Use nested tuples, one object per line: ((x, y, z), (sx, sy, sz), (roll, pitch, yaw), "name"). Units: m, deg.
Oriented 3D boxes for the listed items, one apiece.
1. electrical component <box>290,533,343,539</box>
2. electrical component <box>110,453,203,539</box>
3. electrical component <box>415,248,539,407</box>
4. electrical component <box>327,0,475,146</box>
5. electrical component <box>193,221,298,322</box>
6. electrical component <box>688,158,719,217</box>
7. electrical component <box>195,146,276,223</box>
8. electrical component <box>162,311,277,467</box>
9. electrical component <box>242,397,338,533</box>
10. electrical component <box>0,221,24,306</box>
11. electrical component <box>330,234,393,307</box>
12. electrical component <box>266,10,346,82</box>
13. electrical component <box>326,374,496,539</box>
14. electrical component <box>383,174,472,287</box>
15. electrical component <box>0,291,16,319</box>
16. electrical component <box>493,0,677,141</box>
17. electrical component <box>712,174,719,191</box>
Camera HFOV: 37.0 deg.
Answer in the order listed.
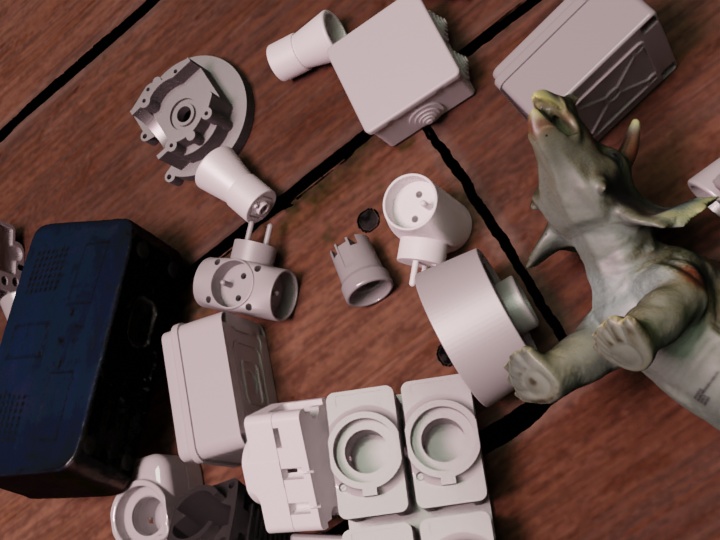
((-0.033, 0.229, 0.794), (0.047, 0.077, 0.065), (-4, 76, 25), "electrical component")
((-0.162, 0.200, 0.874), (0.054, 0.059, 0.095), (-19, 70, 21), "electrical component")
((0.092, 0.036, 0.764), (0.060, 0.108, 0.108), (-29, 67, 11), "electrical component")
((0.034, -0.160, 0.868), (0.100, 0.048, 0.099), (-32, 66, 16), "electrical component")
((-0.091, -0.002, 0.895), (0.077, 0.044, 0.079), (9, 82, 27), "electrical component")
((0.265, -0.070, 0.740), (0.065, 0.044, 0.044), (-47, 63, 4), "electrical component")
((-0.104, -0.070, 0.920), (0.065, 0.044, 0.044), (40, 97, 23), "electrical component")
((-0.110, 0.097, 0.863), (0.057, 0.078, 0.113), (-18, 71, 18), "electrical component")
((-0.051, 0.147, 0.807), (0.056, 0.050, 0.089), (-10, 93, 26), "electrical component")
((-0.359, -0.003, 1.020), (0.057, 0.058, 0.078), (-9, 74, 21), "electrical component")
((0.000, 0.000, 0.854), (0.040, 0.040, 0.046), (-33, 60, 16), "electrical component")
((-0.047, -0.188, 0.920), (0.065, 0.044, 0.044), (-21, 70, 25), "electrical component")
((0.040, 0.175, 0.764), (0.105, 0.060, 0.186), (-9, 73, 5), "electrical component")
((0.049, -0.024, 0.813), (0.043, 0.077, 0.079), (5, 80, 27), "electrical component")
((-0.303, 0.050, 0.986), (0.045, 0.045, 0.055), (-23, 69, 20), "electrical component")
((0.163, -0.142, 0.768), (0.109, 0.109, 0.056), (-44, 66, 11), "electrical component")
((0.291, -0.046, 0.694), (0.061, 0.096, 0.061), (-51, 18, 8), "electrical component")
